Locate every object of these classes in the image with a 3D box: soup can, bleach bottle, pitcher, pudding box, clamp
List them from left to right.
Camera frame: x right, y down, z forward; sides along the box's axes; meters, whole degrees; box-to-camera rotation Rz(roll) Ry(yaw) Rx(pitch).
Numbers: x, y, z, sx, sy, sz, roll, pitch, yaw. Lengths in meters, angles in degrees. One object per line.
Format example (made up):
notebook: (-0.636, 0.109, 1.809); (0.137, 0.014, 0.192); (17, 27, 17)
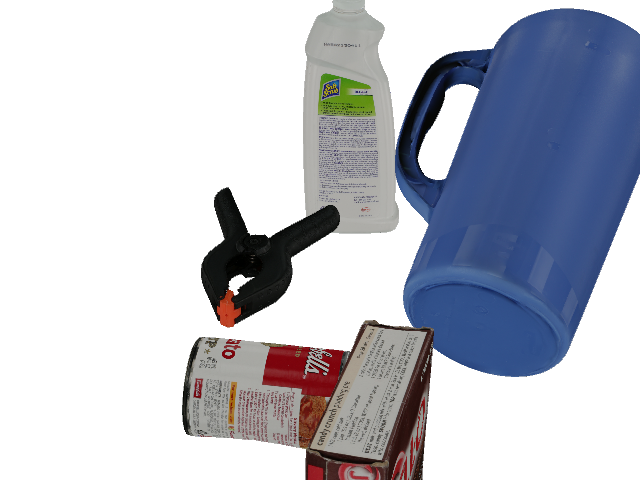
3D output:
clamp: (-0.066, 0.008, 0.951); (0.120, 0.039, 0.171); (11, 37, 21)
soup can: (-0.034, 0.102, 0.704); (0.102, 0.068, 0.068); (5, 1, 6)
bleach bottle: (0.034, -0.130, 1.071); (0.102, 0.251, 0.068); (0, 31, -3)
pudding box: (0.023, 0.101, 0.478); (0.039, 0.090, 0.113); (8, 26, 11)
pitcher: (0.135, -0.036, 0.724); (0.145, 0.242, 0.149); (45, -37, -23)
